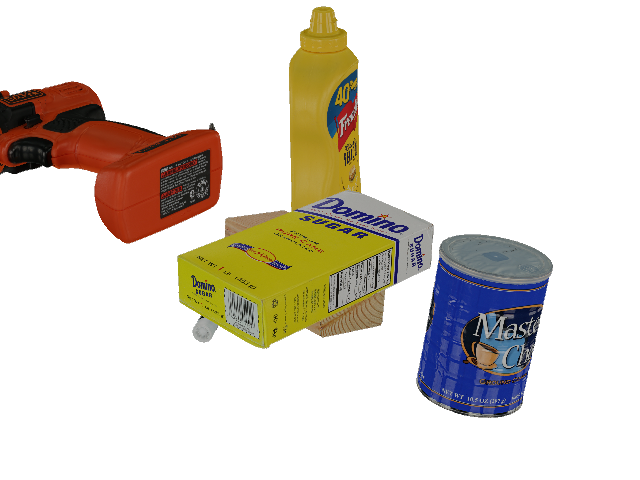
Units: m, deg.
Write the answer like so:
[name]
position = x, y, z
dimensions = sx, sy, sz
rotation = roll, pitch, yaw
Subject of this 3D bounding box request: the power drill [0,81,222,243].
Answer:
[power drill]
position = -0.175, -0.055, 0.714
dimensions = 0.188, 0.057, 0.184
rotation = 20, 31, 30

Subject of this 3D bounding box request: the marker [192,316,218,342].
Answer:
[marker]
position = -0.096, 0.060, 1.024
dimensions = 0.020, 0.020, 0.121
rotation = 0, 24, 12

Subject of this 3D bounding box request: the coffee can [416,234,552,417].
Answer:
[coffee can]
position = 0.150, 0.077, 0.988
dimensions = 0.103, 0.140, 0.103
rotation = 7, 21, -3

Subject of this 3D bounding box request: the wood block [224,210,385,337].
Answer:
[wood block]
position = -0.022, 0.034, 1.254
dimensions = 0.090, 0.090, 0.206
rotation = -8, 19, -35

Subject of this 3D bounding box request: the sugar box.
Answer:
[sugar box]
position = -0.008, 0.015, 0.785
dimensions = 0.093, 0.048, 0.175
rotation = 25, 38, 38

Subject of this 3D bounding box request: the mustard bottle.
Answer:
[mustard bottle]
position = 0.004, -0.112, 0.954
dimensions = 0.058, 0.192, 0.096
rotation = 9, 28, 21
